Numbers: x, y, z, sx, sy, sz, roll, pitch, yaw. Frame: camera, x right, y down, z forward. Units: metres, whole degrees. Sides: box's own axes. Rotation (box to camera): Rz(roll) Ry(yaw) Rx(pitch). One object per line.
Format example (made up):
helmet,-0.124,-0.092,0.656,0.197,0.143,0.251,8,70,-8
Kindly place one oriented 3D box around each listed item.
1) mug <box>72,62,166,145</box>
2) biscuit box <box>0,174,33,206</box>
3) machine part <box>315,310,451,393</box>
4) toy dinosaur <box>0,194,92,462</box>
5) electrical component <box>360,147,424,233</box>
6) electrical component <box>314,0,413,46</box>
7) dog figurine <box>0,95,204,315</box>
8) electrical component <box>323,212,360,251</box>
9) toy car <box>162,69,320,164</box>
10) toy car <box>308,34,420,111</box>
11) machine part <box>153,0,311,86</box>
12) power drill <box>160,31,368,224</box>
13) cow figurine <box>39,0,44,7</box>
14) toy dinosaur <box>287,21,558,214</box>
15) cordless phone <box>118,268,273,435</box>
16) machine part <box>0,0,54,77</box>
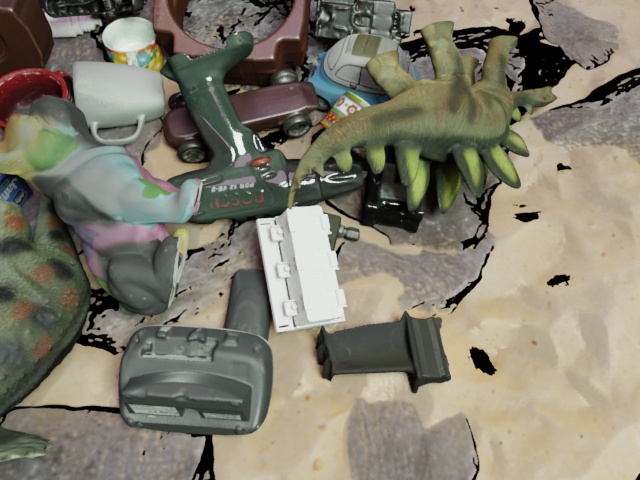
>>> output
mug,-0.251,-0.175,0.684,0.107,0.080,0.109,-8,72,-15
biscuit box,-0.407,-0.002,0.585,0.059,0.062,0.202,20,62,6
machine part,0.066,0.117,0.562,0.139,0.039,0.084,0,66,-5
toy dinosaur,-0.302,0.083,0.521,0.192,0.131,0.405,27,54,-8
electrical component,0.092,-0.073,0.663,0.075,0.047,0.119,6,60,-1
electrical component,0.061,-0.312,0.760,0.134,0.058,0.115,6,27,0
dog figurine,-0.236,-0.034,0.539,0.219,0.108,0.191,16,100,-7
electrical component,-0.001,-0.002,0.632,0.094,0.021,0.063,12,61,3
toy car,-0.102,-0.160,0.696,0.202,0.053,0.089,-15,68,-7
toy car,0.063,-0.221,0.714,0.162,0.102,0.109,18,60,4
machine part,-0.114,-0.319,0.736,0.201,0.087,0.201,4,82,2
power drill,-0.080,-0.125,0.624,0.232,0.086,0.207,-17,102,1
cow figurine,-0.415,-0.375,0.784,0.195,0.085,0.127,1,55,-4
toy dinosaur,0.138,-0.135,0.608,0.471,0.105,0.198,-14,84,-34
cordless phone,-0.117,0.098,0.550,0.147,0.088,0.184,4,50,0
machine part,-0.433,-0.269,0.674,0.179,0.179,0.056,1,64,-3
